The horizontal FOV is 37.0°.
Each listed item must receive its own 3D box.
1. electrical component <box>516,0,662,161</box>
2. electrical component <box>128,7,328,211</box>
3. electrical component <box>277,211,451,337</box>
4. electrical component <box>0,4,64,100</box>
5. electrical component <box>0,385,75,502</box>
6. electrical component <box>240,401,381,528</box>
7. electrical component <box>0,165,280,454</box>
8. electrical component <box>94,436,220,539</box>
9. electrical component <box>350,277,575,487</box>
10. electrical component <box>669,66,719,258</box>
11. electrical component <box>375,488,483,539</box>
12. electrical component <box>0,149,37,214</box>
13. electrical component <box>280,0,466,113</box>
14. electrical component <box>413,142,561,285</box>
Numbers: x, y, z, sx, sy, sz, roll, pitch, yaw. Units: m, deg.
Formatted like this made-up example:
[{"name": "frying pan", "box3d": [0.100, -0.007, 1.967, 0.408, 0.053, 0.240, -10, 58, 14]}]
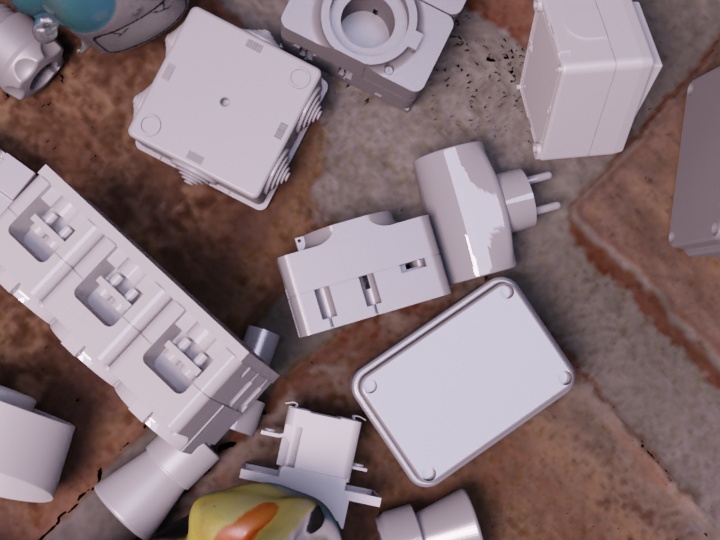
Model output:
[{"name": "electrical component", "box3d": [0.131, -0.109, 0.627, 0.061, 0.096, 0.061, -5, 58, -5]}, {"name": "electrical component", "box3d": [-0.077, -0.094, 0.628, 0.100, 0.048, 0.099, 27, 88, 0]}, {"name": "electrical component", "box3d": [0.000, 0.000, 0.628, 0.089, 0.050, 0.055, -16, 88, -5]}, {"name": "electrical component", "box3d": [-0.206, -0.133, 0.623, 0.062, 0.043, 0.043, 41, 84, 0]}, {"name": "electrical component", "box3d": [-0.208, 0.093, 0.584, 0.099, 0.099, 0.064, 22, 79, -3]}, {"name": "electrical component", "box3d": [-0.027, 0.111, 0.623, 0.081, 0.042, 0.063, 13, 85, -4]}, {"name": "electrical component", "box3d": [-0.125, 0.025, 0.581, 0.150, 0.089, 0.061, 41, 84, 13]}, {"name": "electrical component", "box3d": [-0.113, 0.116, 0.617, 0.065, 0.044, 0.044, -45, 91, -10]}, {"name": "electrical component", "box3d": [0.058, 0.064, 0.625, 0.113, 0.057, 0.078, -34, 90, -6]}, {"name": "electrical component", "box3d": [0.229, -0.063, 0.637, 0.057, 0.078, 0.113, 9, 86, -7]}, {"name": "electrical component", "box3d": [0.041, 0.156, 0.624, 0.055, 0.045, 0.045, -15, 88, -5]}, {"name": "electrical component", "box3d": [-0.219, -0.042, 0.616, 0.066, 0.048, 0.055, 36, 77, -2]}, {"name": "electrical component", "box3d": [0.025, -0.184, 0.635, 0.089, 0.062, 0.150, 26, 85, -3]}, {"name": "electrical component", "box3d": [0.080, -0.038, 0.640, 0.079, 0.043, 0.077, -15, 88, -6]}]
